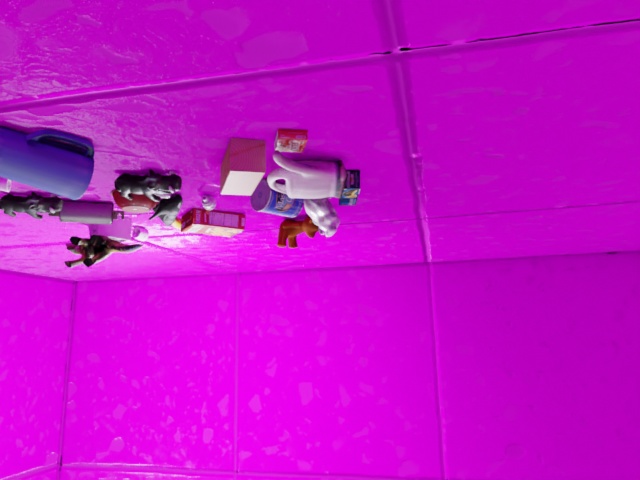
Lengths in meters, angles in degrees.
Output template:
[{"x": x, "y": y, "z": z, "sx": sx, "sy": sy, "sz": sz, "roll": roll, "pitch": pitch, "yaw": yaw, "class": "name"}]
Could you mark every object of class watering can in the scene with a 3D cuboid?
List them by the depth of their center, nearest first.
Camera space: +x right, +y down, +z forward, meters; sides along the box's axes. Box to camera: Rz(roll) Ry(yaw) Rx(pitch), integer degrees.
[{"x": -0.033, "y": -0.176, "z": 1.408, "sx": 0.224, "sy": 0.105, "sz": 0.345, "roll": -1, "pitch": 171, "yaw": -4, "class": "watering can"}]

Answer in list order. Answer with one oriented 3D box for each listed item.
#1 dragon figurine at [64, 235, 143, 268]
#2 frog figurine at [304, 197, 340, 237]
[{"x": -0.813, "y": 0.027, "z": 1.982, "sx": 0.410, "sy": 0.122, "sz": 0.244, "roll": -2, "pitch": -174, "yaw": 11, "class": "dragon figurine"}, {"x": 0.005, "y": -0.087, "z": 1.731, "sx": 0.123, "sy": 0.161, "sz": 0.136, "roll": 4, "pitch": 167, "yaw": -16, "class": "frog figurine"}]
